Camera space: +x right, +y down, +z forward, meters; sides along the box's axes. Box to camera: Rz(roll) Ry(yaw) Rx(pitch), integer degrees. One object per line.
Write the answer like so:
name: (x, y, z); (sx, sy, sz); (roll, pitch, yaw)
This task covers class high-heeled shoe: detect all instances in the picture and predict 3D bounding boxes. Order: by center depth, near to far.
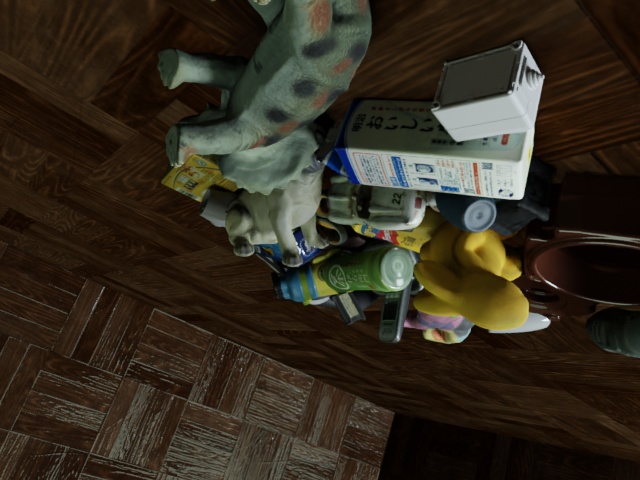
high-heeled shoe: (-0.038, 0.064, 1.127); (0.248, 0.086, 0.145); (34, 164, -10)

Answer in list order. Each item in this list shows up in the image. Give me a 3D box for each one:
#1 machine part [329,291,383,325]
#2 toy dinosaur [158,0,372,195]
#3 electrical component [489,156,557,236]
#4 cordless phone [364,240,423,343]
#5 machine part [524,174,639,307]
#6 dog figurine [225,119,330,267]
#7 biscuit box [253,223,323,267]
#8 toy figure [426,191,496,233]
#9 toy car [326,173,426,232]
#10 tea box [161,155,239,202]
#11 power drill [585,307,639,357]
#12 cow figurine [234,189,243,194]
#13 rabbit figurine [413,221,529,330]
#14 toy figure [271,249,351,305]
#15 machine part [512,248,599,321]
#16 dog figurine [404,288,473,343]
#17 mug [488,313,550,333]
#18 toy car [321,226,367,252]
machine part: (0.088, 0.118, 1.111); (0.084, 0.139, 0.039); (55, 145, 10)
toy dinosaur: (-0.028, -0.169, 0.503); (0.192, 0.131, 0.405); (-5, 158, -42)
electrical component: (0.224, -0.046, 0.656); (0.048, 0.075, 0.119); (25, 154, -13)
cordless phone: (0.117, 0.091, 0.937); (0.088, 0.184, 0.147); (26, 158, -29)
machine part: (0.361, 0.009, 0.662); (0.201, 0.087, 0.201); (9, 156, 25)
dog figurine: (-0.063, -0.080, 0.733); (0.173, 0.121, 0.190); (9, 114, 17)
biscuit box: (-0.082, -0.009, 0.949); (0.203, 0.063, 0.059); (14, 127, 48)
toy figure: (0.161, -0.054, 0.666); (0.058, 0.064, 0.155); (-5, -156, -13)
toy car: (0.066, -0.053, 0.723); (0.056, 0.073, 0.202); (3, -176, -33)
tea box: (-0.173, -0.116, 0.832); (0.098, 0.068, 0.170); (27, 157, -25)
power drill: (0.499, 0.122, 0.766); (0.207, 0.086, 0.232); (-1, 174, 22)
cow figurine: (-0.077, -0.077, 0.856); (0.098, 0.068, 0.167); (43, 148, -26)
rabbit figurine: (0.201, 0.044, 0.697); (0.162, 0.173, 0.121); (-9, 132, -3)
toy figure: (-0.004, 0.079, 1.062); (0.180, 0.089, 0.082); (-15, 148, -5)
machine part: (0.356, 0.073, 0.867); (0.179, 0.056, 0.179); (17, 158, 7)
dog figurine: (0.251, 0.116, 1.000); (0.191, 0.108, 0.219); (25, 155, -14)
mug: (0.364, 0.137, 0.989); (0.107, 0.081, 0.109); (1, 152, 17)
toy car: (-0.002, -0.003, 0.989); (0.089, 0.053, 0.202); (16, 164, -40)
